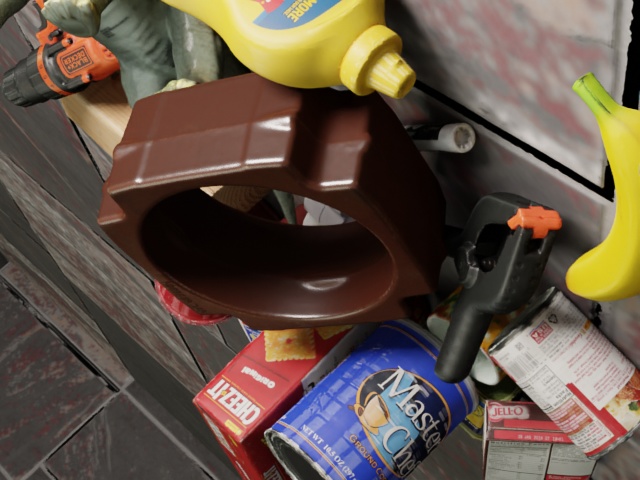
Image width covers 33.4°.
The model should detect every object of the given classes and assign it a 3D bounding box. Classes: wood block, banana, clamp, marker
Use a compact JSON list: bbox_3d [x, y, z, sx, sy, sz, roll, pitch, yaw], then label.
[{"bbox_3d":[-0.148,-0.104,1.013,0.206,0.090,0.090,42,163,17],"label":"wood block"},{"bbox_3d":[0.169,-0.011,0.585,0.070,0.037,0.198,51,166,33],"label":"banana"},{"bbox_3d":[0.107,0.011,0.720,0.172,0.039,0.120,121,141,-52],"label":"clamp"},{"bbox_3d":[0.062,-0.069,0.725,0.020,0.020,0.121,54,161,-21],"label":"marker"}]

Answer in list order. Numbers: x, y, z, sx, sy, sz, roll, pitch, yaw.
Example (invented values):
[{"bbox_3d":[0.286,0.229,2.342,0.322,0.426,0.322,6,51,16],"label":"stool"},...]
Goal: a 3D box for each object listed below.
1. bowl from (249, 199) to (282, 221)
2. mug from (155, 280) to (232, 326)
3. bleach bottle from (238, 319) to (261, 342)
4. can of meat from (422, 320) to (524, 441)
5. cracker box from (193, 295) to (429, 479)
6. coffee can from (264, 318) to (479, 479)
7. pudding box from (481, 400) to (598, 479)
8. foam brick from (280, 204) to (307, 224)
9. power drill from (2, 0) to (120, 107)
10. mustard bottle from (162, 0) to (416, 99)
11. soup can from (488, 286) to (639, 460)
[{"bbox_3d":[-0.080,0.006,1.150,0.162,0.055,0.162,41,161,17],"label":"bowl"},{"bbox_3d":[-0.100,0.028,1.052,0.117,0.093,0.082,14,144,-8],"label":"mug"},{"bbox_3d":[-0.039,0.077,1.008,0.103,0.068,0.250,31,162,32],"label":"bleach bottle"},{"bbox_3d":[0.125,0.112,0.904,0.102,0.057,0.084,41,159,19],"label":"can of meat"},{"bbox_3d":[0.005,0.121,0.939,0.072,0.213,0.164,34,158,34],"label":"cracker box"},{"bbox_3d":[0.041,0.142,0.843,0.103,0.140,0.103,42,160,19],"label":"coffee can"},{"bbox_3d":[0.177,0.167,0.863,0.090,0.039,0.113,3,148,8],"label":"pudding box"},{"bbox_3d":[-0.006,0.001,0.978,0.053,0.051,0.078,51,162,-16],"label":"foam brick"},{"bbox_3d":[-0.245,-0.216,0.922,0.185,0.057,0.187,-16,110,34],"label":"power drill"},{"bbox_3d":[-0.020,-0.143,0.630,0.192,0.096,0.058,40,154,20],"label":"mustard bottle"},{"bbox_3d":[0.173,0.091,0.732,0.102,0.068,0.068,46,162,5],"label":"soup can"}]
